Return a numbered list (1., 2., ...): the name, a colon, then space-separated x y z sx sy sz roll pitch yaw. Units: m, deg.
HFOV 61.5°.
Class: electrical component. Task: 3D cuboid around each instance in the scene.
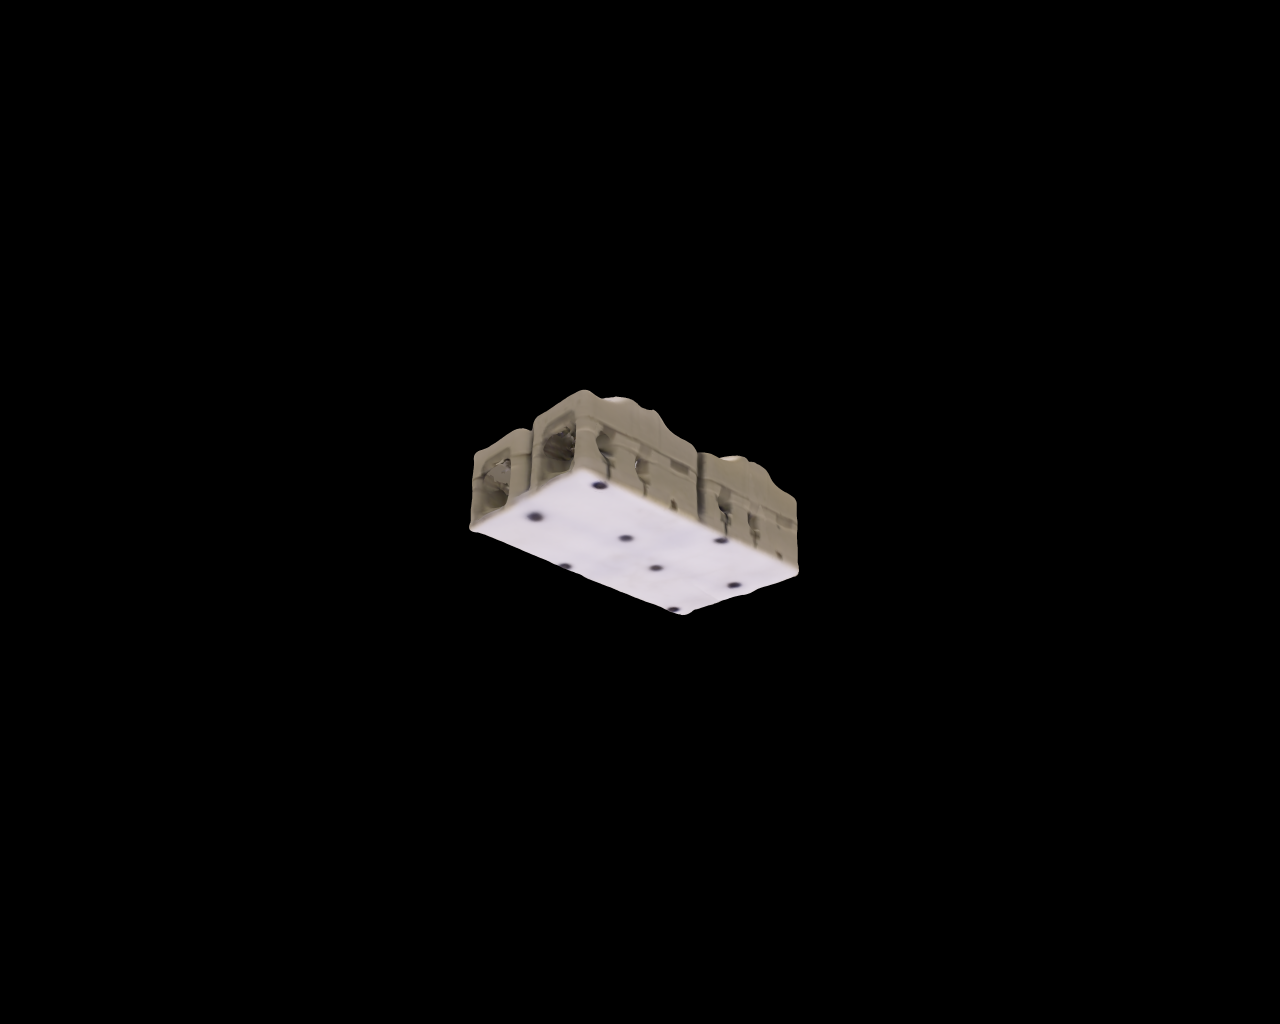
1. electrical component: 0.001 -0.003 0.650 0.186 0.060 0.105 25 -37 -38
